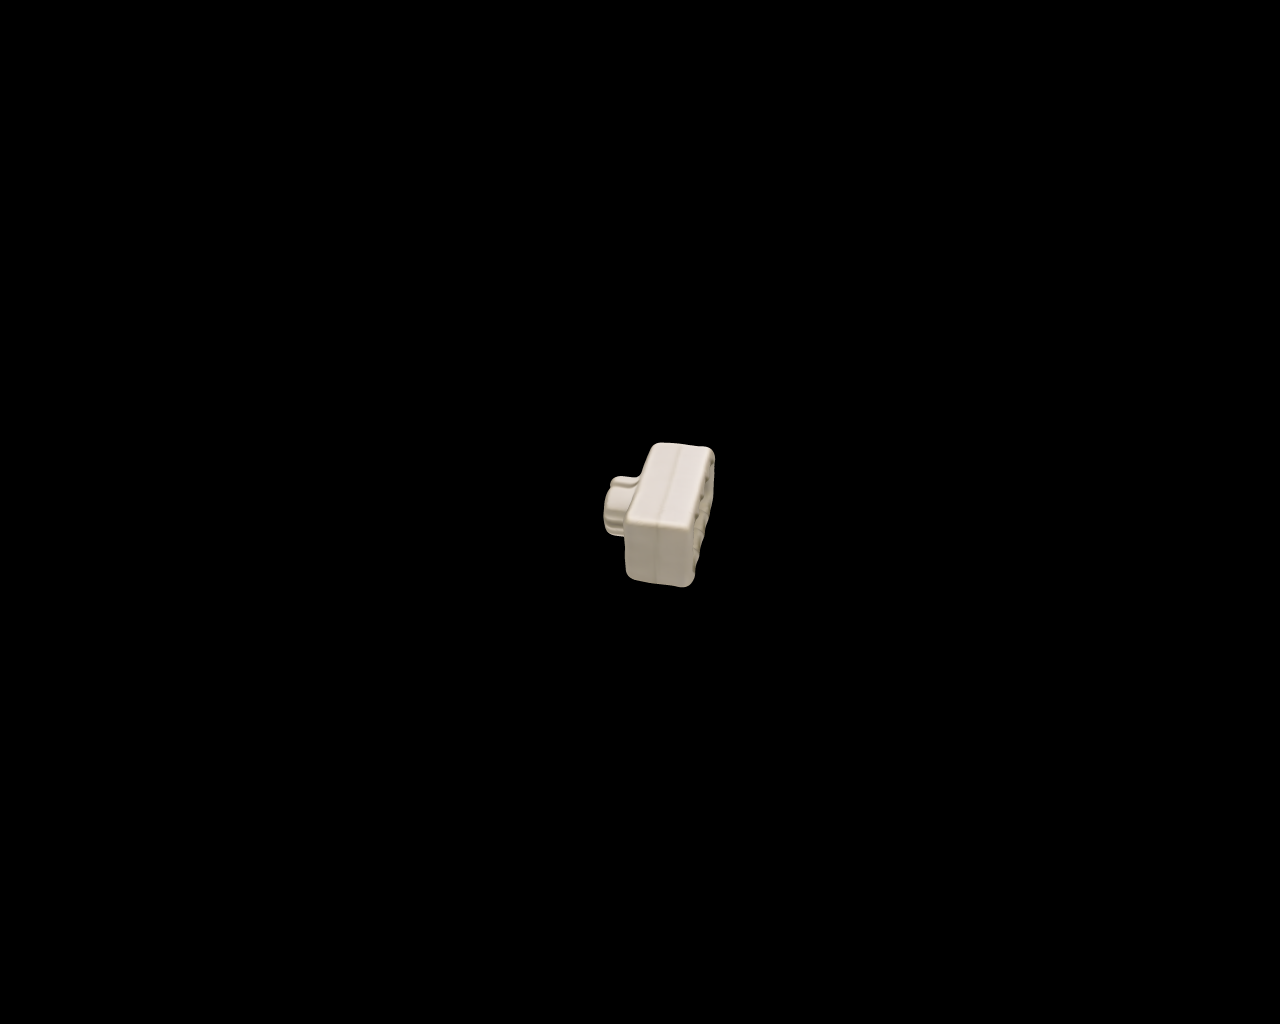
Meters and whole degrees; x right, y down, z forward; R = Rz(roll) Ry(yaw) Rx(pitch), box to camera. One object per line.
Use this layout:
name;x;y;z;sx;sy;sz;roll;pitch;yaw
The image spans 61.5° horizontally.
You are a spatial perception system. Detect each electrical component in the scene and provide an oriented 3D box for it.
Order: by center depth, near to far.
electrical component;0.001;-0.003;0.650;0.076;0.047;0.083;8;40;10
